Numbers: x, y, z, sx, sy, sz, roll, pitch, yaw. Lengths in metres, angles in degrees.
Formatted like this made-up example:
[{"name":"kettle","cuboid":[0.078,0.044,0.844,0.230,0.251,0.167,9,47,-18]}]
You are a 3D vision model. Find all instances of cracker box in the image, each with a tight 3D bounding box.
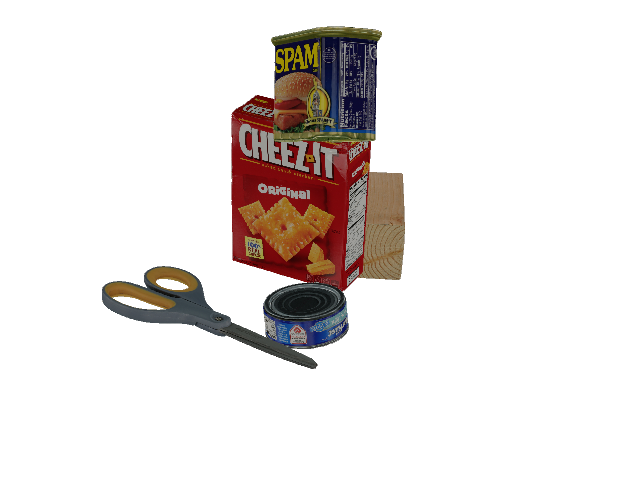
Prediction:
[{"name":"cracker box","cuboid":[-0.028,-0.056,1.329,0.164,0.214,0.072,16,34,22]}]

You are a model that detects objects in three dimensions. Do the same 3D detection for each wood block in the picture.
[{"name":"wood block","cuboid":[0.081,-0.027,1.629,0.091,0.090,0.206,3,25,2]}]

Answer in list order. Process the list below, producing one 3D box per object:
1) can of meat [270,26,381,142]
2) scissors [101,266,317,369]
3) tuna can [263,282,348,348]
[{"name":"can of meat","cuboid":[0.003,-0.120,0.842,0.057,0.084,0.102,-1,4,-31]},{"name":"scissors","cuboid":[-0.087,0.061,0.910,0.202,0.016,0.096,13,26,12]},{"name":"tuna can","cuboid":[-0.015,0.075,1.079,0.086,0.034,0.086,-4,23,2]}]
